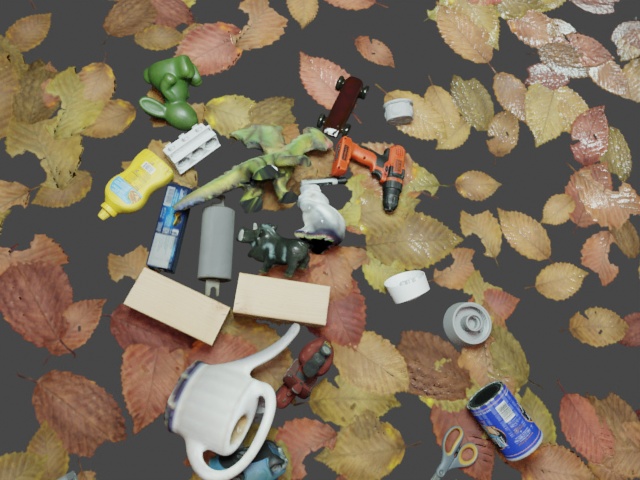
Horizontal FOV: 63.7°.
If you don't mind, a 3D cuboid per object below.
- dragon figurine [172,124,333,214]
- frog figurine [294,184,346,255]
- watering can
[{"bbox_3d":[-0.158,-0.194,1.247,0.411,0.119,0.248,-11,45,-11],"label":"dragon figurine"},{"bbox_3d":[0.004,-0.062,1.241,0.136,0.162,0.121,27,-32,-36],"label":"frog figurine"},{"bbox_3d":[-0.186,0.313,1.081,0.225,0.354,0.102,13,-30,19],"label":"watering can"}]
